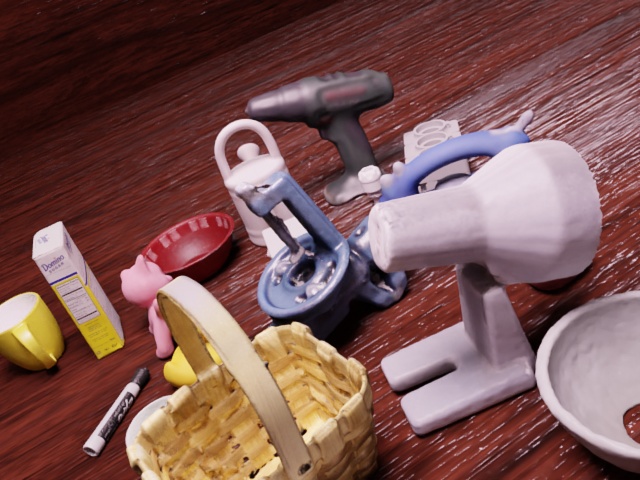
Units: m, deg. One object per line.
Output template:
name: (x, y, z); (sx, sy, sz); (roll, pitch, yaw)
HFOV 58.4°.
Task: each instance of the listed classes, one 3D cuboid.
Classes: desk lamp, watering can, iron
desk lamp: (0.136, 0.037, 0.504); (0.203, 0.214, 0.117); (-24, 30, -4)
watering can: (-0.101, -0.097, 0.898); (0.101, 0.194, 0.172); (-33, 32, -20)
iron: (0.164, -0.065, 0.726); (0.258, 0.142, 0.118); (-17, 30, 9)

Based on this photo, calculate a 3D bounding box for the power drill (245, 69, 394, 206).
power drill: (0.020, -0.168, 0.921); (0.229, 0.209, 0.075); (-24, 30, -5)

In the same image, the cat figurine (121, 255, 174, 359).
cat figurine: (-0.222, 0.078, 0.766); (0.067, 0.118, 0.127); (-31, 31, -15)

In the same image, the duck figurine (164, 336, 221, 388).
duck figurine: (-0.152, 0.118, 0.686); (0.077, 0.086, 0.105); (5, 39, 39)

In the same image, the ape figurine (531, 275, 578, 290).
ape figurine: (0.242, 0.001, 0.616); (0.077, 0.092, 0.076); (5, 39, 39)

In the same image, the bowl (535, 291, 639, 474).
bowl: (0.256, 0.117, 0.435); (0.167, 0.075, 0.167); (-16, 30, 10)

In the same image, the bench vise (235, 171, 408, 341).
bench vise: (-0.003, 0.001, 0.647); (0.121, 0.220, 0.208); (10, 42, 42)
